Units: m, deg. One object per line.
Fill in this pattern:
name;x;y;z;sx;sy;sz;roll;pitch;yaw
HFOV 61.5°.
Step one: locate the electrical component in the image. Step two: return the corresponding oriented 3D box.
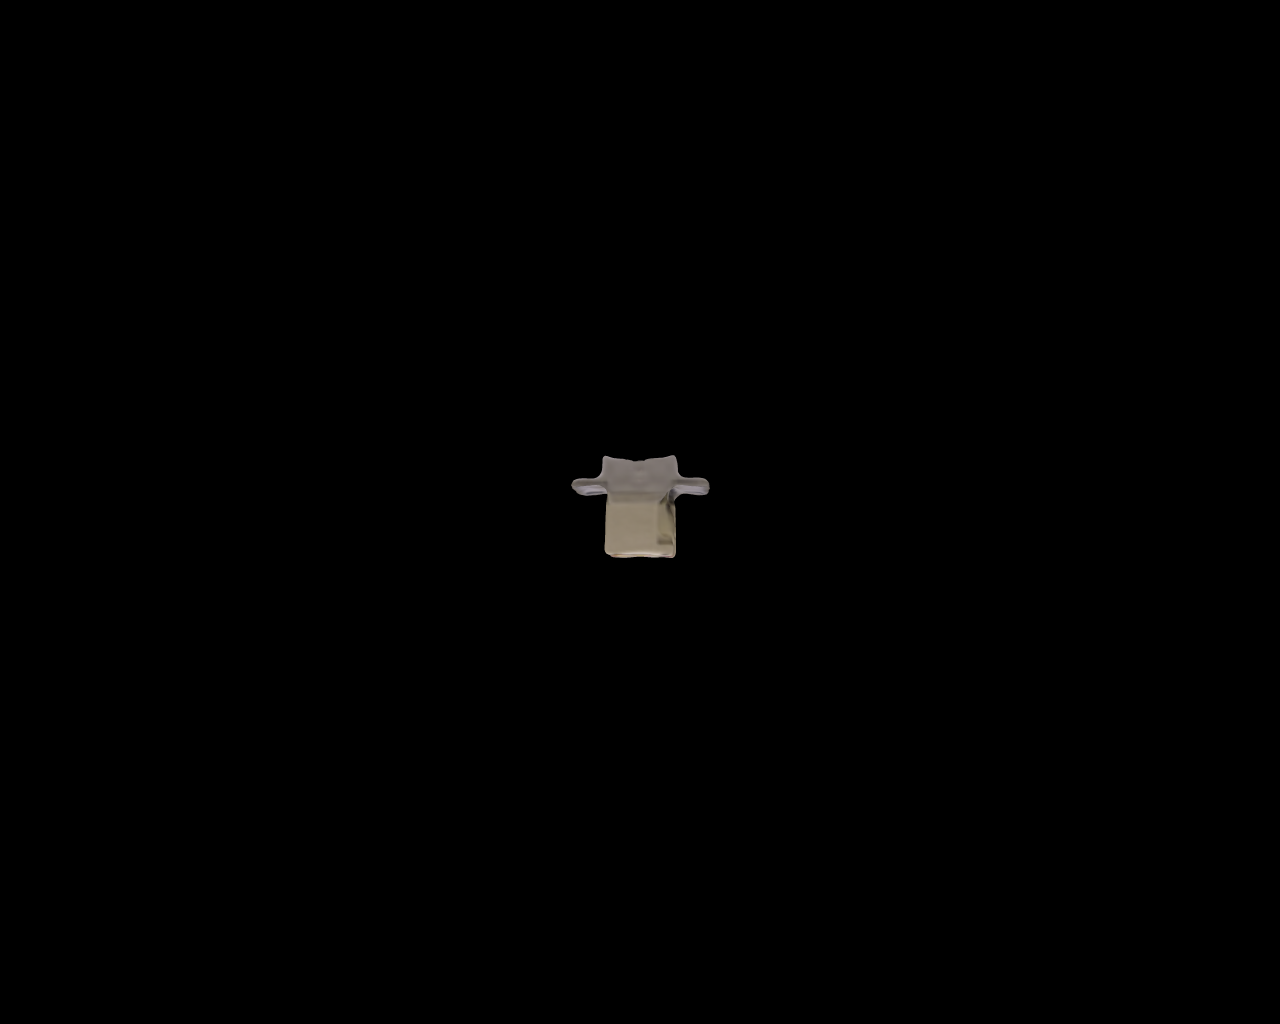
electrical component;0.001;-0.003;0.650;0.081;0.063;0.042;-1;-7;5
